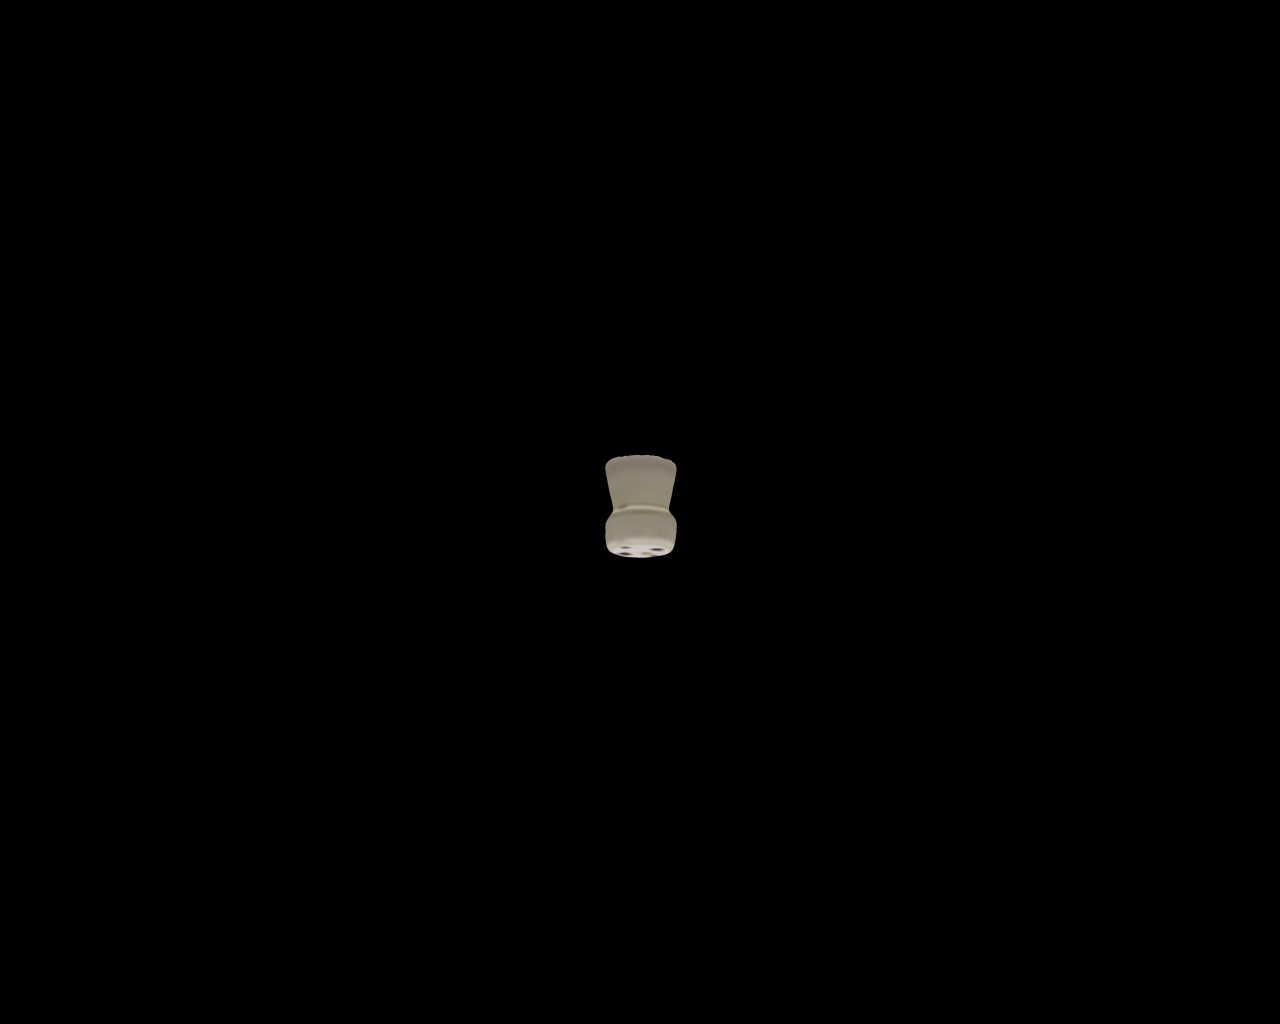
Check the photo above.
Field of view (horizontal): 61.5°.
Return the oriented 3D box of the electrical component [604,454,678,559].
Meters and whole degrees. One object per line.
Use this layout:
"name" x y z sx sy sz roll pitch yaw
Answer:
"electrical component" 0.001 -0.003 0.650 0.045 0.055 0.045 0 -15 0
